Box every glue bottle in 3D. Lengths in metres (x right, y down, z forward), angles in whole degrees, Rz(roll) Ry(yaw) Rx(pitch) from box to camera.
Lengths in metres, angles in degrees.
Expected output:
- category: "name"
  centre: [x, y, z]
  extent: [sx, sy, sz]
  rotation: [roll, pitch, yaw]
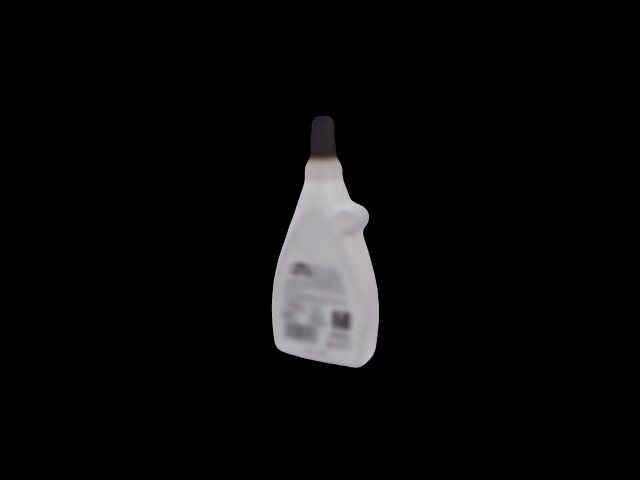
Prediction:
- category: "glue bottle"
  centre: [0.004, 0.001, 0.400]
  extent: [0.078, 0.173, 0.037]
  rotation: [8, 20, 23]
